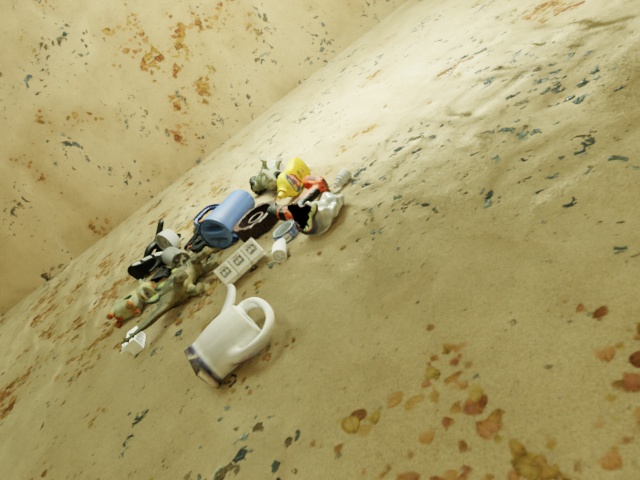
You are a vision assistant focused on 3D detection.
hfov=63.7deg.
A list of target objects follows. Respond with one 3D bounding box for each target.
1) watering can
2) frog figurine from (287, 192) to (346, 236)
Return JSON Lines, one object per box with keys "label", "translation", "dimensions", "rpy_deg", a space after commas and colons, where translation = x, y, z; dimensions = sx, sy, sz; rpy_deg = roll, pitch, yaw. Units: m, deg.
{"label": "watering can", "translation": [-0.223, 0.218, 1.230], "dimensions": [0.226, 0.102, 0.349], "rpy_deg": [-44, 25, -14]}
{"label": "frog figurine", "translation": [0.005, -0.075, 1.494], "dimensions": [0.160, 0.123, 0.136], "rpy_deg": [-9, -12, -44]}
